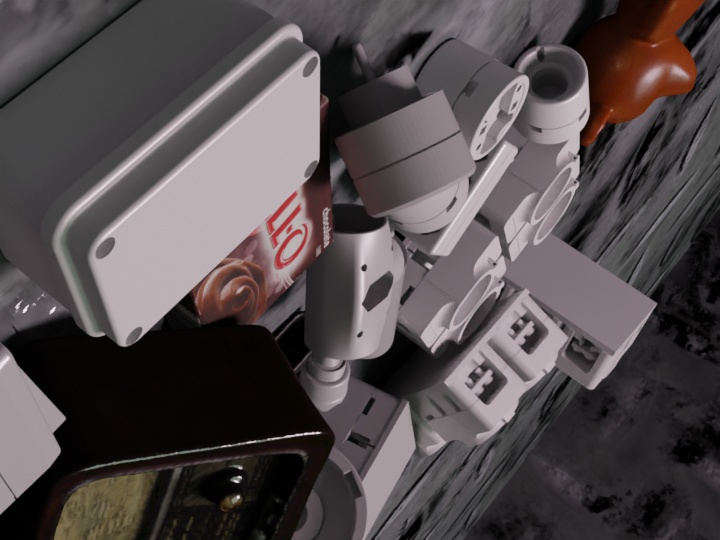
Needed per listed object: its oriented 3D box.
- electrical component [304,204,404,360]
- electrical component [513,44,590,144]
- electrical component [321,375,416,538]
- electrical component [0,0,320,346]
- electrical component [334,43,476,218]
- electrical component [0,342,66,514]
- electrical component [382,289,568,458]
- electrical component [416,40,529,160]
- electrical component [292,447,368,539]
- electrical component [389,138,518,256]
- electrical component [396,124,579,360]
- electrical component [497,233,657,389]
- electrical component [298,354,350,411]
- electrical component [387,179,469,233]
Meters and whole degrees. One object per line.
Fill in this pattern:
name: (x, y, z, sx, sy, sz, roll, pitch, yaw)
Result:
electrical component: (0.000, 0.000, 0.613, 0.079, 0.043, 0.077, -37, 136, -54)
electrical component: (0.130, -0.122, 0.737, 0.055, 0.055, 0.047, -50, 158, -12)
electrical component: (-0.029, 0.187, 0.843, 0.186, 0.060, 0.105, -58, 160, -22)
electrical component: (-0.069, -0.038, 0.373, 0.113, 0.057, 0.078, -46, 161, -24)
electrical component: (0.013, -0.072, 0.507, 0.052, 0.073, 0.138, -24, -172, 4)
electrical component: (-0.137, 0.038, 0.332, 0.061, 0.062, 0.096, -45, 161, -25)
electrical component: (0.085, 0.093, 0.897, 0.105, 0.060, 0.186, -46, -176, -24)
electrical component: (0.061, -0.098, 0.612, 0.055, 0.047, 0.055, -47, 161, -21)
electrical component: (-0.047, 0.171, 0.752, 0.108, 0.108, 0.060, -51, 168, -10)
electrical component: (0.061, -0.055, 0.694, 0.083, 0.047, 0.076, -57, 163, 10)
electrical component: (0.092, -0.027, 0.804, 0.186, 0.060, 0.105, -52, 163, -5)
electrical component: (0.177, 0.030, 0.981, 0.089, 0.150, 0.061, -38, 156, -42)
electrical component: (-0.023, 0.067, 0.728, 0.035, 0.035, 0.061, -40, 155, -37)
electrical component: (0.030, -0.053, 0.608, 0.055, 0.055, 0.047, -54, 159, 1)
